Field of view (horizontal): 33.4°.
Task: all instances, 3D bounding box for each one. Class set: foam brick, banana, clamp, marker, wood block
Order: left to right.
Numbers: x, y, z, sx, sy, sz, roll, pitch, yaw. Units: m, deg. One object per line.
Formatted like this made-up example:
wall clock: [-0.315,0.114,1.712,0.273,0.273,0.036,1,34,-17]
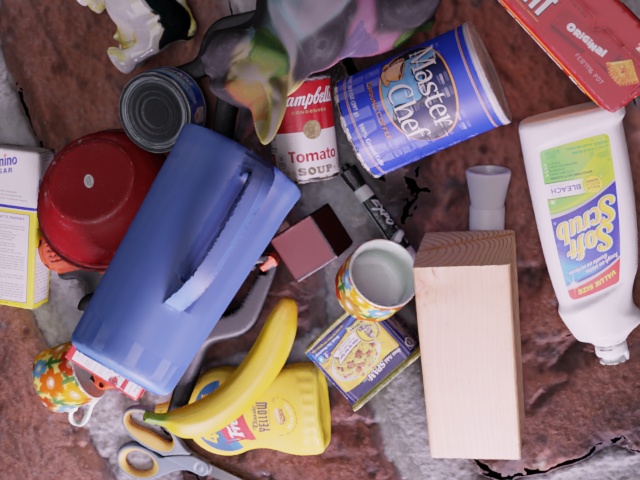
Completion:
clamp: [-0.137,0.070,1.107,0.210,0.036,0.164,-42,97,9]
clamp: [-0.109,-0.175,1.092,0.120,0.039,0.172,34,109,1]
banana: [-0.086,0.143,1.096,0.198,0.037,0.069,-41,126,-1]
foam brick: [-0.007,0.001,1.084,0.053,0.078,0.051,-33,92,16]
marker: [0.059,-0.027,1.091,0.020,0.020,0.121,-35,92,18]
wood block: [0.148,0.102,1.042,0.091,0.090,0.206,-2,112,15]

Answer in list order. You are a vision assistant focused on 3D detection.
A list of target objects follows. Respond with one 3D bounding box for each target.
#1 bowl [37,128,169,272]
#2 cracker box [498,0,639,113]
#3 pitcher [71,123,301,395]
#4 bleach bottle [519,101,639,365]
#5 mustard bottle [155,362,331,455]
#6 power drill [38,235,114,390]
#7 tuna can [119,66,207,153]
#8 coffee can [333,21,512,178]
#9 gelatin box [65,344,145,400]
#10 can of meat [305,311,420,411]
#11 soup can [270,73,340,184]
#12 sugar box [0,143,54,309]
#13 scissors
bowl: [-0.227,-0.051,1.102,0.162,0.055,0.162,-3,71,10]
cracker box: [0.214,-0.194,0.913,0.164,0.213,0.072,46,108,1]
pitcher: [-0.128,0.021,1.009,0.145,0.149,0.242,25,79,24]
bleach bottle: [0.265,-0.003,1.023,0.103,0.068,0.251,-12,101,16]
mustard bottle: [-0.087,0.184,1.154,0.192,0.058,0.096,-4,100,15]
power drill: [-0.199,0.060,1.157,0.184,0.057,0.187,-11,97,13]
tuna can: [-0.161,-0.132,1.086,0.086,0.033,0.086,7,109,20]
coffee can: [0.098,-0.132,1.014,0.140,0.102,0.103,-22,96,18]
gelatin box: [-0.202,0.109,1.088,0.089,0.030,0.073,32,103,-2]
can of meat: [0.046,0.112,1.106,0.102,0.057,0.084,-44,87,18]
soup can: [-0.018,-0.112,1.066,0.068,0.068,0.102,-3,101,15]
sugar box: [-0.347,-0.018,1.183,0.093,0.048,0.176,9,100,12]
scissors: [-0.149,0.266,1.210,0.202,0.016,0.096,38,110,4]
